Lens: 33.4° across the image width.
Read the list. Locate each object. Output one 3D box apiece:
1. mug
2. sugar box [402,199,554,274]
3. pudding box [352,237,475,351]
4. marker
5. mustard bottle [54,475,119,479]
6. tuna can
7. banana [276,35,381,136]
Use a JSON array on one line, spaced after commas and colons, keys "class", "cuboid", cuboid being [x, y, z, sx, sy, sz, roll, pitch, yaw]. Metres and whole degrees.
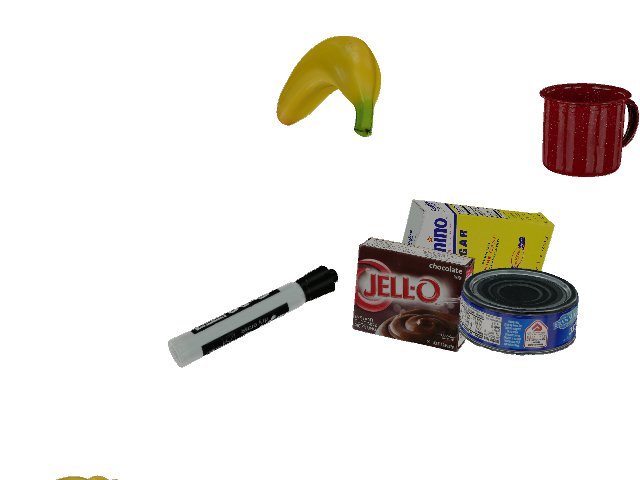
[{"class": "mug", "cuboid": [0.287, -0.118, 1.127, 0.117, 0.081, 0.093, -12, 23, -25]}, {"class": "sugar box", "cuboid": [0.188, 0.007, 1.299, 0.176, 0.093, 0.048, 4, 22, -20]}, {"class": "pudding box", "cuboid": [0.091, 0.052, 1.048, 0.114, 0.090, 0.039, 10, 20, 19]}, {"class": "marker", "cuboid": [-0.041, 0.047, 0.687, 0.121, 0.020, 0.020, -25, 10, -22]}, {"class": "mustard bottle", "cuboid": [-0.222, 0.235, 0.850, 0.096, 0.058, 0.191, 8, 15, 28]}, {"class": "tuna can", "cuboid": [0.144, 0.050, 0.779, 0.086, 0.034, 0.086, 0, 21, 0]}, {"class": "banana", "cuboid": [0.004, -0.118, 0.793, 0.037, 0.069, 0.198, 24, 1, -18]}]
